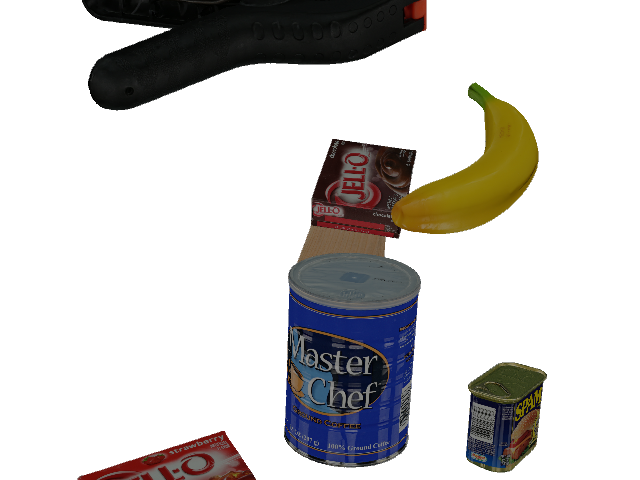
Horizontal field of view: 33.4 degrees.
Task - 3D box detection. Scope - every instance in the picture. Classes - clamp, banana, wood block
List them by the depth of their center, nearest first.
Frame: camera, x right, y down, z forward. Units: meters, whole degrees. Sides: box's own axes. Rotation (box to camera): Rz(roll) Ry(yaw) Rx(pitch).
[{"bbox_3d":[-0.032,-0.099,0.495,0.171,0.039,0.120,-5,41,-1],"label":"clamp"},{"bbox_3d":[0.107,-0.047,0.716,0.070,0.037,0.197,18,35,13],"label":"banana"},{"bbox_3d":[0.023,0.045,1.255,0.091,0.090,0.206,4,23,6],"label":"wood block"}]

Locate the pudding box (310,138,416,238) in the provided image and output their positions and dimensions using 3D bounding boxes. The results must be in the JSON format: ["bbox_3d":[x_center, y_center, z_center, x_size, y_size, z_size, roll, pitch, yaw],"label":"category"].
[{"bbox_3d":[0.044,-0.053,1.071,0.090,0.039,0.113,9,37,7],"label":"pudding box"}]

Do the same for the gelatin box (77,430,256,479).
[{"bbox_3d":[-0.079,0.144,0.577,0.089,0.030,0.073,-14,27,-21],"label":"gelatin box"}]

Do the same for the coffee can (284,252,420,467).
[{"bbox_3d":[0.024,0.092,0.847,0.103,0.140,0.103,2,20,-1],"label":"coffee can"}]

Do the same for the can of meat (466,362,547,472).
[{"bbox_3d":[0.194,0.185,1.121,0.058,0.084,0.101,12,18,32],"label":"can of meat"}]
